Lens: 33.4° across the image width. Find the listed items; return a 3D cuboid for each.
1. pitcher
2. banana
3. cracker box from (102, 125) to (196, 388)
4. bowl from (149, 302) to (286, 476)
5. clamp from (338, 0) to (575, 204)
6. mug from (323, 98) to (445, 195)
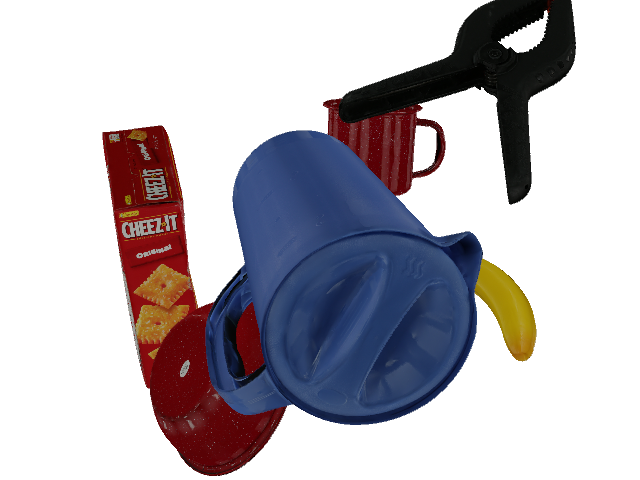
[{"bbox_3d":[-0.002,0.015,0.737,0.149,0.145,0.243,5,22,-15],"label":"pitcher"},{"bbox_3d":[0.173,0.059,1.114,0.069,0.037,0.198,-37,40,-11],"label":"banana"},{"bbox_3d":[-0.167,0.015,1.081,0.072,0.214,0.164,-9,34,-10],"label":"cracker box"},{"bbox_3d":[-0.095,0.114,0.902,0.055,0.162,0.162,26,-17,-39],"label":"bowl"},{"bbox_3d":[0.140,-0.124,0.821,0.165,0.209,0.036,37,-22,28],"label":"clamp"},{"bbox_3d":[0.059,-0.088,1.007,0.117,0.081,0.093,2,15,-2],"label":"mug"}]
